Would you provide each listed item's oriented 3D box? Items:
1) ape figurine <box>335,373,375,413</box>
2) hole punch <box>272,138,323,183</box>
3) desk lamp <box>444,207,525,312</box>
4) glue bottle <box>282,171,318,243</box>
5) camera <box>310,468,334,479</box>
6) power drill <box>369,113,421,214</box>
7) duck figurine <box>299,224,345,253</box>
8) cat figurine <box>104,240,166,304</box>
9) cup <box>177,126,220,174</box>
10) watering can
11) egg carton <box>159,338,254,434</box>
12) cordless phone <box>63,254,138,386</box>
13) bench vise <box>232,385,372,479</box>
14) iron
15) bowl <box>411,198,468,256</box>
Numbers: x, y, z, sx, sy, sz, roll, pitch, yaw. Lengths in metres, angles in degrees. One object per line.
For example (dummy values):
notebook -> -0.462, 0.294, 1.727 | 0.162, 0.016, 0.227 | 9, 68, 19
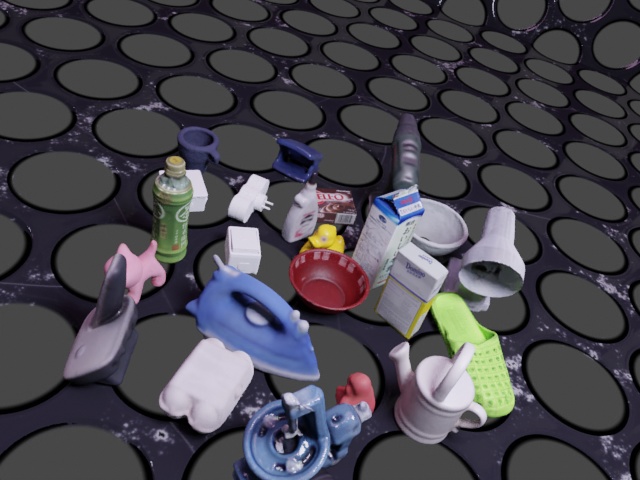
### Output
ape figurine -> 0.059, 0.249, 0.934 | 0.076, 0.092, 0.078 | 39, 45, 22
hole punch -> -0.052, -0.211, 1.397 | 0.108, 0.091, 0.101 | 27, 42, 10
desk lamp -> 0.330, 0.049, 1.160 | 0.118, 0.213, 0.203 | 19, 41, 1
glue bottle -> -0.031, -0.073, 1.192 | 0.037, 0.173, 0.078 | 41, 46, 24
camera -> 0.028, 0.375, 0.778 | 0.143, 0.101, 0.136 | -11, 49, -30
power drill -> 0.177, -0.155, 1.330 | 0.075, 0.208, 0.229 | 12, 41, -7
duck figurine -> 0.011, 0.004, 1.189 | 0.105, 0.086, 0.077 | -18, 53, -34
cat figurine -> -0.325, 0.049, 0.993 | 0.067, 0.118, 0.128 | 29, 42, 12
cup -> -0.269, -0.187, 1.289 | 0.117, 0.095, 0.092 | 39, 45, 22
watering can -> 0.188, 0.234, 0.920 | 0.173, 0.194, 0.101 | 18, 41, 0
egg carton -> -0.173, 0.225, 0.893 | 0.107, 0.069, 0.150 | 24, 41, 7
cordless phone -> -0.328, 0.120, 0.863 | 0.094, 0.185, 0.147 | 9, 42, -10
bench vise -> -0.018, 0.252, 0.805 | 0.121, 0.220, 0.208 | 39, 45, 22
iron -> -0.096, 0.130, 0.970 | 0.258, 0.141, 0.119 | 29, 42, 12
bowl -> 0.246, -0.017, 1.307 | 0.167, 0.075, 0.167 | 10, 42, -9
